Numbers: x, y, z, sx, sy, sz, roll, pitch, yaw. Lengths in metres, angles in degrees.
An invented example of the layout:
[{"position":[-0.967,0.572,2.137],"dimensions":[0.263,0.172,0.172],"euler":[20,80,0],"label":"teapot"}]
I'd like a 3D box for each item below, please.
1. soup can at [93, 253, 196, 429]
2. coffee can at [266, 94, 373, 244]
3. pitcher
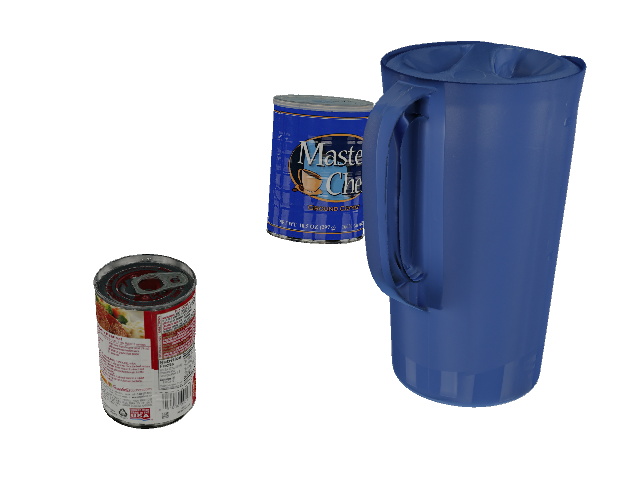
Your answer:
[{"position":[-0.119,0.070,0.736],"dimensions":[0.068,0.102,0.068],"euler":[2,29,-2],"label":"soup can"},{"position":[-0.001,-0.076,1.102],"dimensions":[0.103,0.140,0.103],"euler":[4,12,-1],"label":"coffee can"},{"position":[0.098,-0.009,0.734],"dimensions":[0.149,0.243,0.145],"euler":[-1,21,-1],"label":"pitcher"}]
